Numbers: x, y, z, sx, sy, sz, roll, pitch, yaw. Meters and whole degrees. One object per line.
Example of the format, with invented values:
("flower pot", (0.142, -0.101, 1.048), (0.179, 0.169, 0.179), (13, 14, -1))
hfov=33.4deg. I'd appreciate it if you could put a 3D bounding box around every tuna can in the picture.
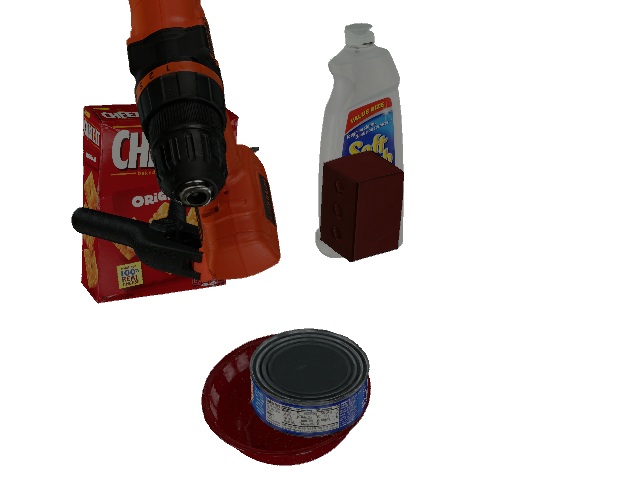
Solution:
("tuna can", (-0.008, 0.102, 0.767), (0.086, 0.034, 0.086), (1, 32, -1))

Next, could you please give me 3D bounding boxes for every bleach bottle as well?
("bleach bottle", (0.039, -0.109, 1.168), (0.102, 0.251, 0.068), (-8, 25, -10))

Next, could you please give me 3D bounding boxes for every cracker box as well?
("cracker box", (-0.184, -0.045, 1.215), (0.163, 0.214, 0.072), (-6, 25, -29))

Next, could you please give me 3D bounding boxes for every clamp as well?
("clamp", (-0.143, -0.006, 1.013), (0.120, 0.039, 0.172), (-21, 35, -41))

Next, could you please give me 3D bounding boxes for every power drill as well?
("power drill", (-0.072, -0.056, 0.689), (0.057, 0.184, 0.187), (-13, -37, 1))

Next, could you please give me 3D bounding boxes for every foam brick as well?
("foam brick", (0.036, -0.030, 0.929), (0.051, 0.078, 0.053), (-14, 31, -29))

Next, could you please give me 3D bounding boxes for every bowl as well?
("bowl", (-0.030, 0.162, 1.023), (0.162, 0.055, 0.162), (-4, 37, 3))
